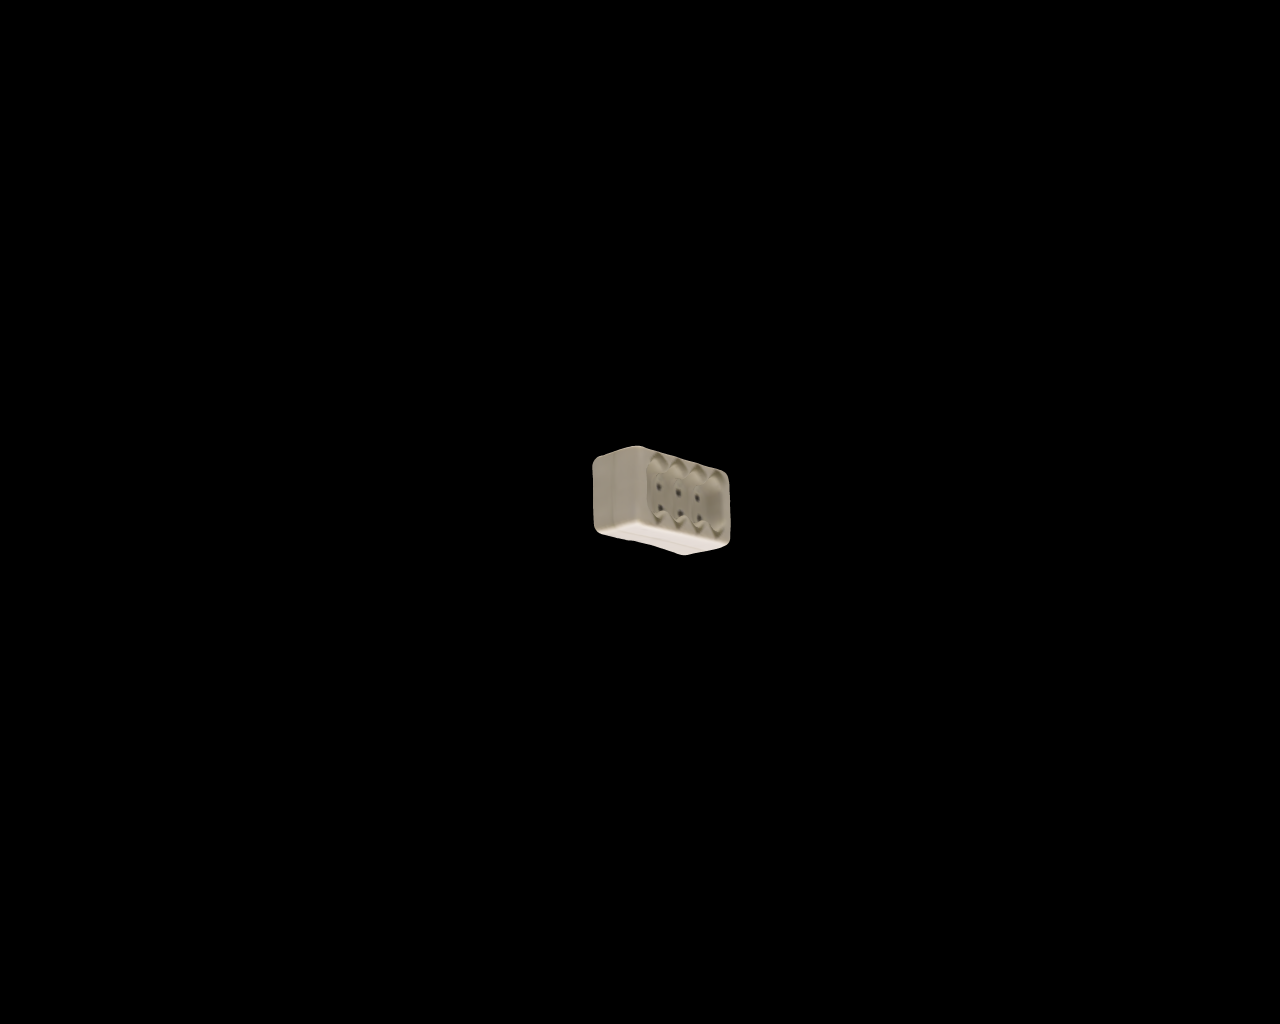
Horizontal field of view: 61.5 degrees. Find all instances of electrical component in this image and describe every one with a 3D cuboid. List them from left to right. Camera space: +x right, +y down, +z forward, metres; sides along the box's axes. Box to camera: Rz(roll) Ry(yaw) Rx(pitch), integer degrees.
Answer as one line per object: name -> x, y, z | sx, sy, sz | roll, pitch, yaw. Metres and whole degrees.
electrical component -> 0.001, -0.003, 0.650 | 0.075, 0.047, 0.083 | -14, -20, 42
